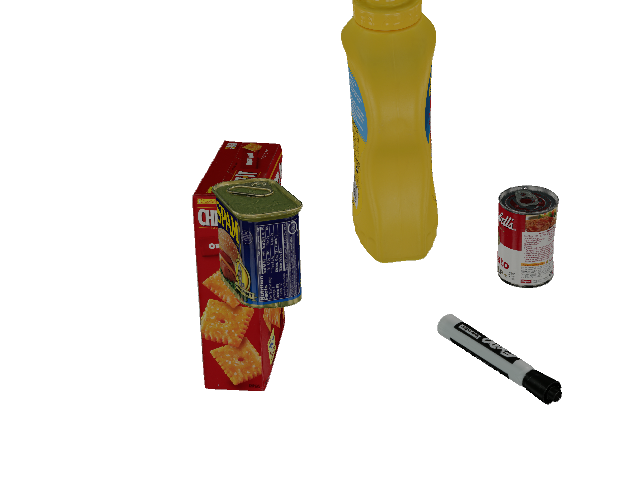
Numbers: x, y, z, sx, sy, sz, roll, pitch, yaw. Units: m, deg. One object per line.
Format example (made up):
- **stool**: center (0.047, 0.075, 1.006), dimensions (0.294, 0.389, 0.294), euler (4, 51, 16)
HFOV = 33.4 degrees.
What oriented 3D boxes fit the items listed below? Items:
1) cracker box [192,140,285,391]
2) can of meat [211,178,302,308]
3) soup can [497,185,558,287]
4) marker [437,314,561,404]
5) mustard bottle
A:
- **cracker box**: center (-0.079, 0.023, 1.106), dimensions (0.072, 0.214, 0.164), euler (2, 24, 5)
- **can of meat**: center (-0.052, 0.002, 0.892), dimensions (0.057, 0.084, 0.102), euler (-9, 21, -18)
- **soup can**: center (0.242, -0.004, 1.247), dimensions (0.068, 0.102, 0.068), euler (-3, 30, 2)
- **marker**: center (0.135, 0.089, 0.809), dimensions (0.020, 0.020, 0.121), euler (0, 22, -39)
- **mustard bottle**: center (0.044, -0.086, 0.678), dimensions (0.058, 0.191, 0.096), euler (-4, 39, 2)
